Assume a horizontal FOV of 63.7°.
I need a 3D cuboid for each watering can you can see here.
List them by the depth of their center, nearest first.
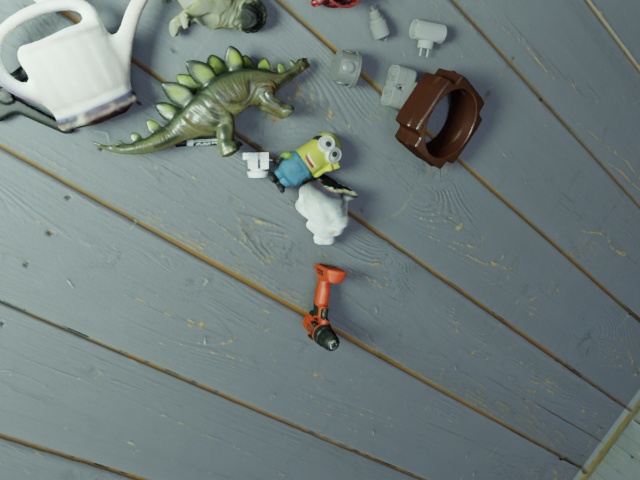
[{"bbox_3d":[-0.409,-0.338,0.946,0.349,0.220,0.105,-27,29,-12],"label":"watering can"}]

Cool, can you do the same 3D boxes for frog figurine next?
[{"bbox_3d":[0.004,-0.061,1.214,0.138,0.157,0.124,23,19,7],"label":"frog figurine"}]
